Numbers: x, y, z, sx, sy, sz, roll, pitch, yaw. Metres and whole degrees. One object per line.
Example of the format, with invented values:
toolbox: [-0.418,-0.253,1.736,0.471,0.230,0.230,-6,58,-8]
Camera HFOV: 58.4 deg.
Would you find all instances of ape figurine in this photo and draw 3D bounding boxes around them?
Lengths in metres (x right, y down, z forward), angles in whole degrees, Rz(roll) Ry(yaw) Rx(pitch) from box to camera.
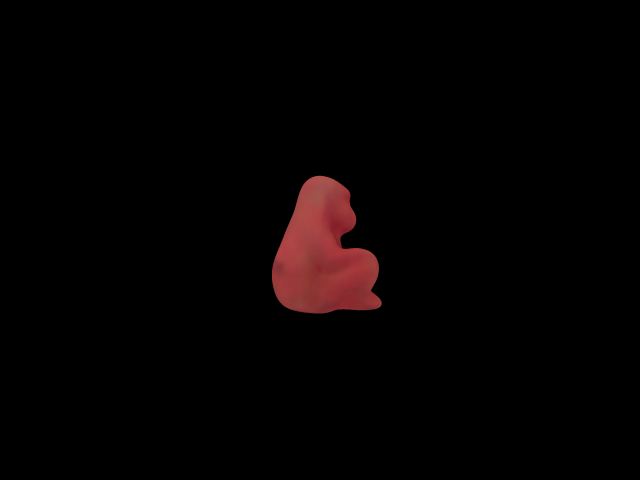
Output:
ape figurine: [0.004,0.001,0.400,0.076,0.092,0.077,-2,11,-11]
